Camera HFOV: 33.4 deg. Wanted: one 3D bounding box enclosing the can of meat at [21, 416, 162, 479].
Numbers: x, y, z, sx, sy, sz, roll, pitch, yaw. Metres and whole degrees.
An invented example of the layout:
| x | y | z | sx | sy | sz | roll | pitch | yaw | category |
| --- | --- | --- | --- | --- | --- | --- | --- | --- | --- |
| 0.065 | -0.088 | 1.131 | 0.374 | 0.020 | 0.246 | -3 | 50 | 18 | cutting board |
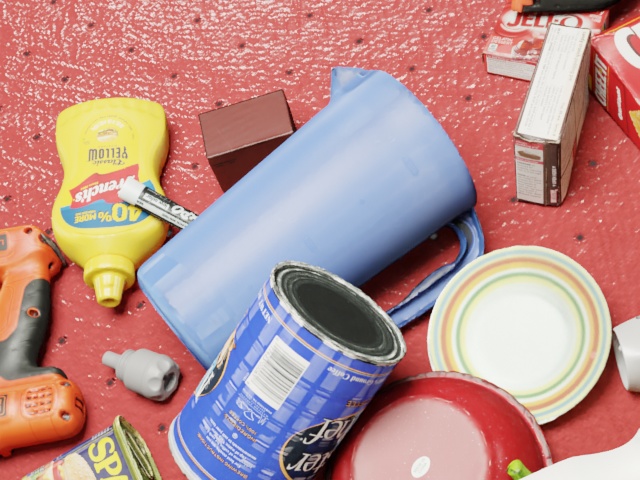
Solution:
| x | y | z | sx | sy | sz | roll | pitch | yaw | category |
| --- | --- | --- | --- | --- | --- | --- | --- | --- | --- |
| -0.153 | 0.190 | 0.752 | 0.084 | 0.057 | 0.102 | -30 | 55 | -2 | can of meat |

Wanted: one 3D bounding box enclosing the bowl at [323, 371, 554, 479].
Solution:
| x | y | z | sx | sy | sz | roll | pitch | yaw | category |
| --- | --- | --- | --- | --- | --- | --- | --- | --- | --- |
| 0.071 | 0.155 | 0.704 | 0.162 | 0.055 | 0.162 | -8 | 62 | 16 | bowl |

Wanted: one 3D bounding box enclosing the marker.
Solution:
| x | y | z | sx | sy | sz | roll | pitch | yaw | category |
| --- | --- | --- | --- | --- | --- | --- | --- | --- | --- |
| -0.105 | -0.014 | 0.859 | 0.121 | 0.020 | 0.020 | 28 | 66 | -4 | marker |

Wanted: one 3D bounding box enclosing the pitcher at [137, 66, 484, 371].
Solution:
| x | y | z | sx | sy | sz | roll | pitch | yaw | category |
| --- | --- | --- | --- | --- | --- | --- | --- | --- | --- |
| -0.005 | 0.001 | 0.799 | 0.242 | 0.145 | 0.149 | -39 | 45 | -7 | pitcher |

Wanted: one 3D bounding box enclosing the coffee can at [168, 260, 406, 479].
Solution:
| x | y | z | sx | sy | sz | roll | pitch | yaw | category |
| --- | --- | --- | --- | --- | --- | --- | --- | --- | --- |
| -0.023 | 0.099 | 0.709 | 0.103 | 0.102 | 0.140 | 46 | 113 | 33 | coffee can |

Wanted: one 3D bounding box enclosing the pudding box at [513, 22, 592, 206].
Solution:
| x | y | z | sx | sy | sz | roll | pitch | yaw | category |
| --- | --- | --- | --- | --- | --- | --- | --- | --- | --- |
| 0.180 | -0.096 | 0.825 | 0.039 | 0.090 | 0.113 | 10 | 62 | 19 | pudding box |

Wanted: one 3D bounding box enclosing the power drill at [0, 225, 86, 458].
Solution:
| x | y | z | sx | sy | sz | roll | pitch | yaw | category |
| --- | --- | --- | --- | --- | --- | --- | --- | --- | --- |
| -0.276 | 0.087 | 0.850 | 0.184 | 0.057 | 0.187 | -10 | 59 | 5 | power drill |

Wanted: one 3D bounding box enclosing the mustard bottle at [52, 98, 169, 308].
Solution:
| x | y | z | sx | sy | sz | roll | pitch | yaw | category |
| --- | --- | --- | --- | --- | --- | --- | --- | --- | --- |
| -0.175 | -0.030 | 0.894 | 0.096 | 0.058 | 0.191 | -4 | 57 | -3 | mustard bottle |

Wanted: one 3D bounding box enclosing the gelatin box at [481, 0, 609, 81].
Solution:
| x | y | z | sx | sy | sz | roll | pitch | yaw | category |
| --- | --- | --- | --- | --- | --- | --- | --- | --- | --- |
| 0.191 | -0.169 | 0.905 | 0.089 | 0.030 | 0.073 | 16 | 63 | 23 | gelatin box |

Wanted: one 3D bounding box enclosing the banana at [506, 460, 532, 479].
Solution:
| x | y | z | sx | sy | sz | roll | pitch | yaw | category |
| --- | --- | --- | --- | --- | --- | --- | --- | --- | --- |
| 0.219 | 0.151 | 0.675 | 0.197 | 0.069 | 0.037 | -14 | 25 | -6 | banana |

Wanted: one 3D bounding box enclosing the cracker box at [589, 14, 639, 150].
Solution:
| x | y | z | sx | sy | sz | roll | pitch | yaw | category |
| --- | --- | --- | --- | --- | --- | --- | --- | --- | --- |
| 0.327 | -0.102 | 0.801 | 0.164 | 0.072 | 0.214 | -26 | 55 | -3 | cracker box |

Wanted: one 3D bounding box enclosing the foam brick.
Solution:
| x | y | z | sx | sy | sz | roll | pitch | yaw | category |
| --- | --- | --- | --- | --- | --- | --- | --- | --- | --- |
| -0.057 | -0.084 | 0.901 | 0.078 | 0.053 | 0.051 | -16 | 55 | 4 | foam brick |

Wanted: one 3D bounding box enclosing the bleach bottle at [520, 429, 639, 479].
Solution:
| x | y | z | sx | sy | sz | roll | pitch | yaw | category |
| --- | --- | --- | --- | --- | --- | --- | --- | --- | --- |
| 0.134 | 0.176 | 0.622 | 0.251 | 0.102 | 0.068 | -37 | 15 | 10 | bleach bottle |

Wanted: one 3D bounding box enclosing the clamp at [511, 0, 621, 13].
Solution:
| x | y | z | sx | sy | sz | roll | pitch | yaw | category |
| --- | --- | --- | --- | --- | --- | --- | --- | --- | --- |
| 0.247 | -0.252 | 0.923 | 0.209 | 0.036 | 0.165 | -21 | 51 | -14 | clamp |
